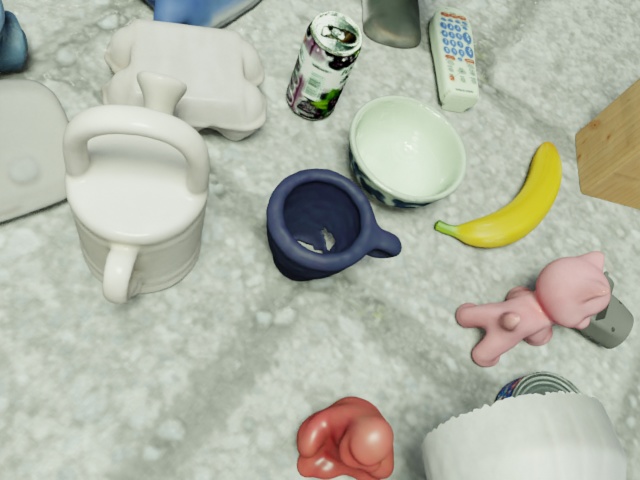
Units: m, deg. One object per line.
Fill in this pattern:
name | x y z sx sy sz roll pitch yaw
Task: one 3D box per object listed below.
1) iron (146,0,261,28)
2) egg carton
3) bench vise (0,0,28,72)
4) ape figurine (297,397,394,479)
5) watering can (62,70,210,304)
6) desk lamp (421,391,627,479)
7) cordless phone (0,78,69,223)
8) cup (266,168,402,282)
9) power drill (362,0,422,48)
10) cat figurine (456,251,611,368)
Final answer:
iron | -0.099 -0.330 0.594 0.118 0.141 0.259 42 62 5
egg carton | -0.126 -0.149 0.545 0.150 0.069 0.107 0 66 -16
bench vise | -0.330 -0.171 0.409 0.121 0.219 0.208 42 62 5
ape figurine | 0.027 0.155 0.440 0.078 0.092 0.076 40 62 4
watering can | -0.134 -0.044 0.424 0.101 0.194 0.173 -11 70 -20
desk lamp | 0.118 0.216 0.370 0.118 0.213 0.203 4 65 -15
cordless phone | -0.260 -0.086 0.411 0.148 0.185 0.094 -24 75 -24
cup | 0.005 0.002 0.501 0.118 0.095 0.092 18 63 -8
power drill | 0.112 -0.313 0.611 0.076 0.208 0.229 6 65 -14
cat figurine | 0.206 0.058 0.522 0.128 0.117 0.067 -18 72 -23
